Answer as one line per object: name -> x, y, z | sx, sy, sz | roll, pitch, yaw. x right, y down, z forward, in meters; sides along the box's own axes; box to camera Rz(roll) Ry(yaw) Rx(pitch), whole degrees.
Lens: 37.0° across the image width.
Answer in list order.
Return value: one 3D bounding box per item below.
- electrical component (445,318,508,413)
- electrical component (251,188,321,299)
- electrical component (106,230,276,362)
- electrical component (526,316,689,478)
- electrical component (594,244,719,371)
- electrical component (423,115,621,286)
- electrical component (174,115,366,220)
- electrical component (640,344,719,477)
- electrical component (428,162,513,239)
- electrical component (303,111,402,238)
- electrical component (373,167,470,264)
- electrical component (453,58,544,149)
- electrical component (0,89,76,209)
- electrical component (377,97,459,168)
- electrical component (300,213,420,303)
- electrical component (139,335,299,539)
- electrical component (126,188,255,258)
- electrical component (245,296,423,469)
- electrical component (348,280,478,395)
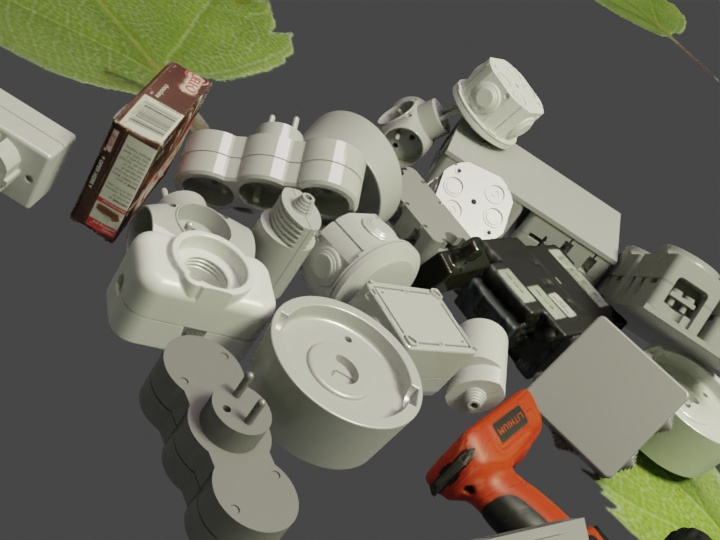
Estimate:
electrical component -> 0.088, 0.076, 0.802 | 0.043, 0.043, 0.081 | 30, 32, -9
electrical component -> -0.055, -0.022, 0.762 | 0.043, 0.081, 0.043 | 24, 33, -17
electrical component -> -0.105, 0.015, 0.685 | 0.095, 0.059, 0.053 | 15, 36, -29
electrical component -> 0.184, 0.099, 0.815 | 0.100, 0.100, 0.048 | 44, -6, 17
electrical component -> 0.277, 0.032, 0.938 | 0.105, 0.060, 0.186 | 33, -1, -3
electrical component -> 0.154, -0.061, 1.033 | 0.186, 0.060, 0.105 | 33, 31, -3
electrical component -> -0.063, -0.085, 0.800 | 0.138, 0.052, 0.073 | 6, 62, 10
electrical component -> 0.259, 0.121, 0.887 | 0.108, 0.060, 0.108 | 25, 32, -17
electrical component -> 0.090, -0.051, 0.940 | 0.080, 0.051, 0.080 | 5, 71, -15
electrical component -> -0.015, -0.072, 0.857 | 0.099, 0.099, 0.064 | 38, 38, 4
electrical component -> 0.039, -0.035, 0.893 | 0.050, 0.055, 0.089 | -4, 48, -46
electrical component -> 0.131, -0.159, 1.021 | 0.080, 0.051, 0.080 | 34, 32, -25
electrical component -> -0.235, -0.072, 0.693 | 0.066, 0.047, 0.076 | 32, 31, -4
electrical component -> 0.061, -0.141, 1.038 | 0.044, 0.079, 0.077 | 58, 24, -22
electrical component -> 0.000, 0.000, 0.788 | 0.080, 0.080, 0.051 | -6, 45, -47
electrical component -> -0.073, 0.089, 0.602 | 0.052, 0.073, 0.138 | 6, 42, -39
electrical component -> -0.120, -0.028, 0.743 | 0.077, 0.044, 0.079 | 12, 39, -34
electrical component -> -0.022, 0.076, 0.681 | 0.108, 0.060, 0.108 | 25, 33, -17
electrical component -> 0.032, 0.053, 0.770 | 0.096, 0.061, 0.061 | 8, 41, -49
